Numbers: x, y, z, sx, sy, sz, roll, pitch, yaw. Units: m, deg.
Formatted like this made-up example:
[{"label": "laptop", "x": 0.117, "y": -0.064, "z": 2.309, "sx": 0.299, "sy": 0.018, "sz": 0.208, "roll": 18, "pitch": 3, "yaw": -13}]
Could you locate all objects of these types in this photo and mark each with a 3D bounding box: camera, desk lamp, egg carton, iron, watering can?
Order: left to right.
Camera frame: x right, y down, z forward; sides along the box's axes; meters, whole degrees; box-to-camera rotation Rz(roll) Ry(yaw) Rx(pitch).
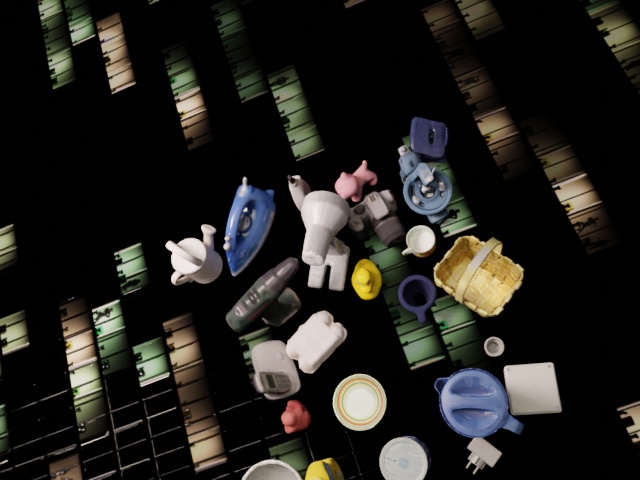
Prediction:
[{"label": "watering can", "x": -0.338, "y": 0.039, "z": 1.520, "sx": 0.100, "sy": 0.194, "sz": 0.173, "roll": 10, "pitch": 76, "yaw": 17}, {"label": "iron", "x": -0.213, "y": -0.039, "z": 1.543, "sx": 0.118, "sy": 0.142, "sz": 0.258, "roll": 12, "pitch": 76, "yaw": 17}, {"label": "egg carton", "x": -0.010, "y": 0.255, "z": 1.441, "sx": 0.107, "sy": 0.069, "sz": 0.150, "roll": 41, "pitch": 86, "yaw": 21}, {"label": "desk lamp", "x": 0.013, "y": 0.005, "z": 1.437, "sx": 0.117, "sy": 0.214, "sz": 0.203, "roll": 4, "pitch": 74, "yaw": 15}, {"label": "camera", "x": 0.150, "y": -0.046, "z": 1.481, "sx": 0.143, "sy": 0.101, "sz": 0.136, "roll": -30, "pitch": 69, "yaw": 3}]

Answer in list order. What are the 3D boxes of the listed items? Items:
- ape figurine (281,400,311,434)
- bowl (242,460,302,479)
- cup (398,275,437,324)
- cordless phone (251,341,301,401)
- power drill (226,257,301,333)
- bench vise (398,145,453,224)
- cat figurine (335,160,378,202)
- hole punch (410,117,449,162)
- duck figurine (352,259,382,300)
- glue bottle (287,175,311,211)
[{"label": "ape figurine", "x": -0.066, "y": 0.431, "z": 1.387, "sx": 0.076, "sy": 0.092, "sz": 0.078, "roll": 22, "pitch": 79, "yaw": 19}, {"label": "bowl", "x": -0.105, "y": 0.605, "z": 1.351, "sx": 0.167, "sy": 0.075, "sz": 0.167, "roll": -4, "pitch": 72, "yaw": 12}, {"label": "cup", "x": 0.243, "y": 0.152, "z": 1.400, "sx": 0.091, "sy": 0.095, "sz": 0.117, "roll": -12, "pitch": 70, "yaw": 10}, {"label": "cordless phone", "x": -0.124, "y": 0.313, "z": 1.388, "sx": 0.094, "sy": 0.185, "sz": 0.147, "roll": -27, "pitch": 69, "yaw": 4}, {"label": "power drill", "x": -0.120, "y": 0.145, "z": 1.427, "sx": 0.229, "sy": 0.209, "sz": 0.075, "roll": -42, "pitch": 68, "yaw": -2}, {"label": "bench vise", "x": 0.242, "y": -0.152, "z": 1.429, "sx": 0.121, "sy": 0.220, "sz": 0.207, "roll": -44, "pitch": 68, "yaw": -3}, {"label": "cat figurine", "x": 0.089, "y": -0.157, "z": 1.522, "sx": 0.067, "sy": 0.118, "sz": 0.128, "roll": 38, "pitch": 85, "yaw": 21}, {"label": "hole punch", "x": 0.290, "y": -0.269, "z": 1.524, "sx": 0.101, "sy": 0.091, "sz": 0.109, "roll": 2, "pitch": 73, "yaw": 14}, {"label": "duck figurine", "x": 0.114, "y": 0.094, "z": 1.454, "sx": 0.077, "sy": 0.086, "sz": 0.104, "roll": -8, "pitch": 71, "yaw": 11}, {"label": "glue bottle", "x": -0.058, "y": -0.136, "z": 1.520, "sx": 0.037, "sy": 0.173, "sz": 0.078, "roll": -9, "pitch": 71, "yaw": 11}]
